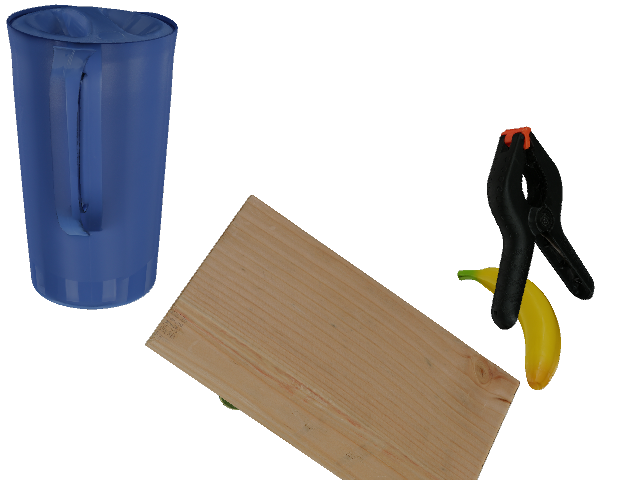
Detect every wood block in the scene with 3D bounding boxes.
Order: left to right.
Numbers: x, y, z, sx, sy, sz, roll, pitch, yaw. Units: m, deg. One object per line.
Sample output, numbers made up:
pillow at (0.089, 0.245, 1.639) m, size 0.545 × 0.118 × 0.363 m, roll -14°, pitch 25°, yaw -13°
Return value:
wood block at (0.006, 0.078, 0.673) m, size 0.206 × 0.090 × 0.090 m, roll 35°, pitch -32°, yaw -5°

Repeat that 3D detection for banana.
banana at (0.215, 0.083, 1.134) m, size 0.069 × 0.037 × 0.198 m, roll -28°, pitch 37°, yaw 0°

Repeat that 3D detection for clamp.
clamp at (0.176, -0.008, 0.923) m, size 0.120 × 0.171 × 0.039 m, roll -26°, pitch 11°, yaw -40°

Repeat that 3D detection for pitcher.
pitcher at (-0.190, -0.065, 0.883) m, size 0.145 × 0.243 × 0.148 m, roll 25°, pitch 31°, yaw 38°

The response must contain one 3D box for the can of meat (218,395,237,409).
can of meat at (-0.052, 0.106, 0.965) m, size 0.102 × 0.057 × 0.084 m, roll -6°, pitch 27°, yaw -15°
